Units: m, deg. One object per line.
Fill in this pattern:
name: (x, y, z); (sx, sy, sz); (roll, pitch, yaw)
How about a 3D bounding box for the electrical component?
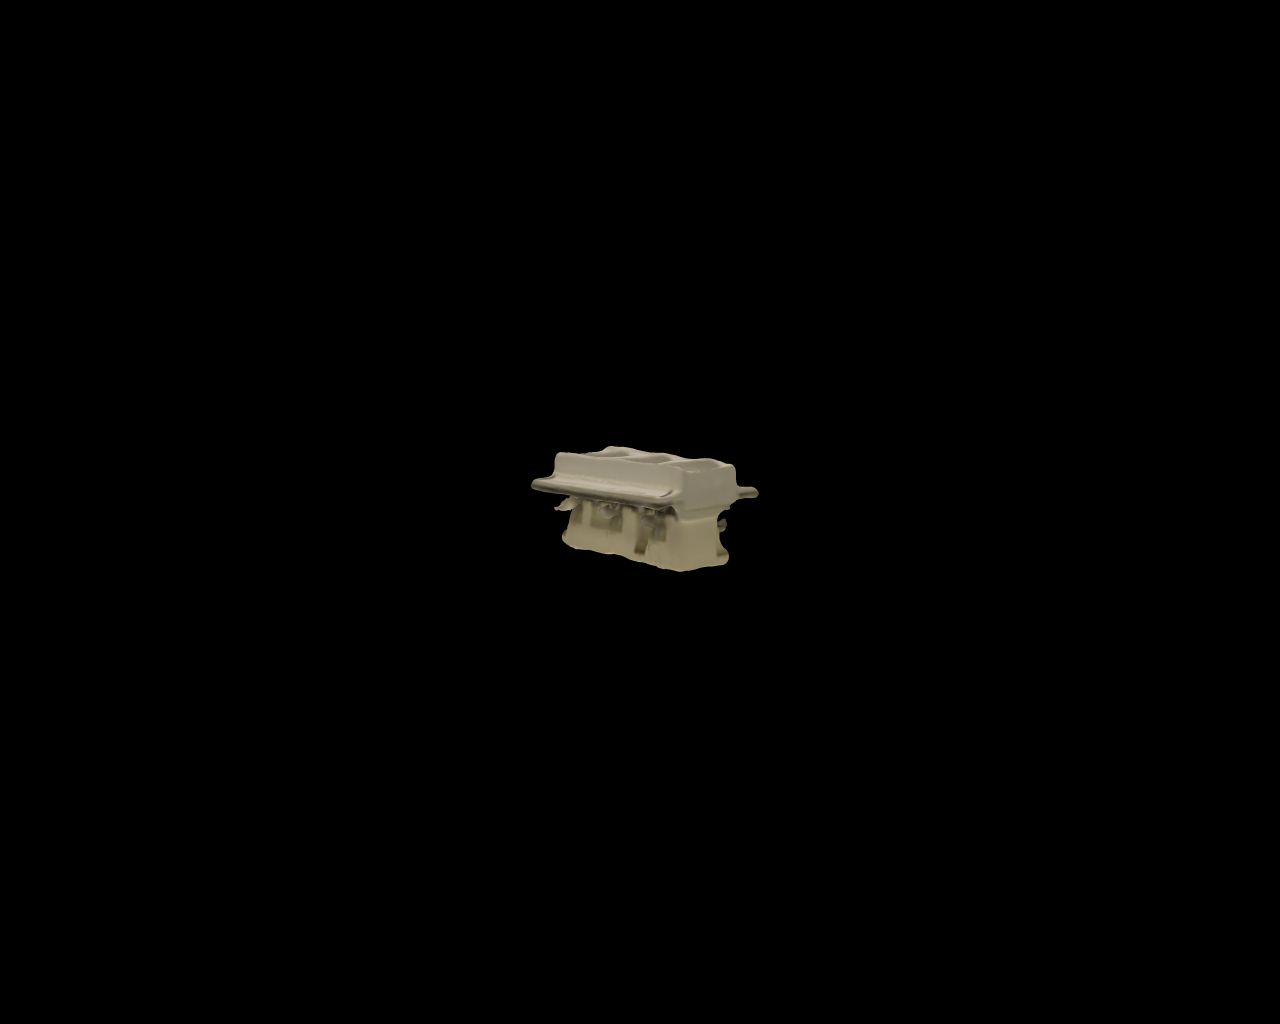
electrical component: (0.001, -0.003, 0.650); (0.079, 0.063, 0.121); (-7, 12, -39)
